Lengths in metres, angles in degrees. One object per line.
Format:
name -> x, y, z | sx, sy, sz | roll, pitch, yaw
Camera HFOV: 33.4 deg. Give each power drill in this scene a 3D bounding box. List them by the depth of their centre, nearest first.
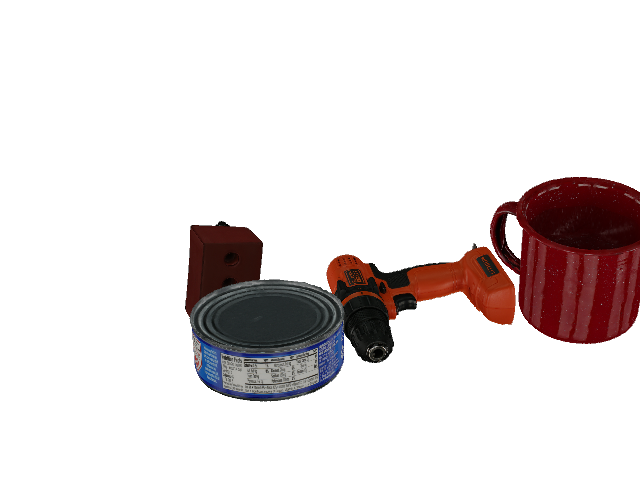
power drill -> 0.108, 0.064, 1.140 | 0.187, 0.057, 0.184 | -5, 29, -8

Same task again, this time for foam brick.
foam brick -> -0.083, 0.031, 0.905 | 0.053, 0.078, 0.051 | 0, 15, -19

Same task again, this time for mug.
mug -> 0.167, 0.011, 0.725 | 0.117, 0.081, 0.093 | 21, 41, 31

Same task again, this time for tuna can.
tuna can -> -0.029, 0.055, 0.596 | 0.086, 0.034, 0.086 | -1, 23, 0

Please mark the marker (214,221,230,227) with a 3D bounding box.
marker -> -0.109, 0.032, 1.206 | 0.020, 0.121, 0.020 | 0, 33, 0
